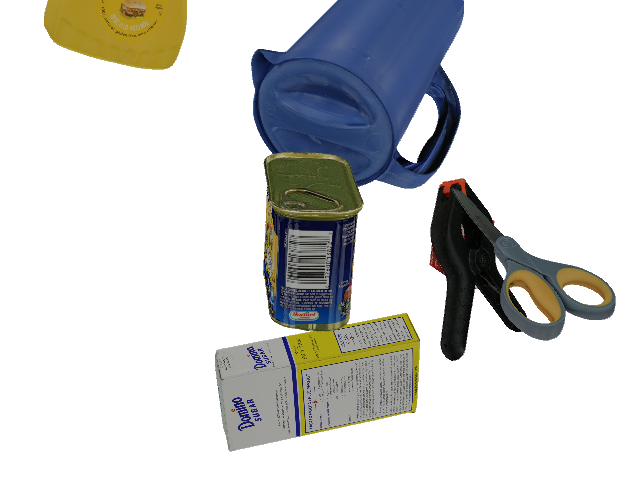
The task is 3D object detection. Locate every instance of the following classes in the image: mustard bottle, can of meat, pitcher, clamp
[{"bbox_3d":[-0.119,-0.217,0.730,0.096,0.192,0.058,10,26,-29],"label":"mustard bottle"},{"bbox_3d":[-0.008,0.000,0.690,0.057,0.084,0.102,1,25,-7],"label":"can of meat"},{"bbox_3d":[0.055,-0.161,0.986,0.145,0.149,0.242,4,40,29],"label":"pitcher"},{"bbox_3d":[0.139,0.030,1.028,0.039,0.171,0.120,-15,9,42],"label":"clamp"}]

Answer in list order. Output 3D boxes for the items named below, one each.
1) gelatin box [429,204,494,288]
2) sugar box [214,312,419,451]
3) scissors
[{"bbox_3d":[0.163,0.004,1.245,0.030,0.089,0.073,-14,32,-30],"label":"gelatin box"},{"bbox_3d":[-0.002,0.125,0.943,0.176,0.093,0.048,-8,37,-8],"label":"sugar box"},{"bbox_3d":[0.171,0.011,0.859,0.096,0.016,0.202,-1,35,-5],"label":"scissors"}]
